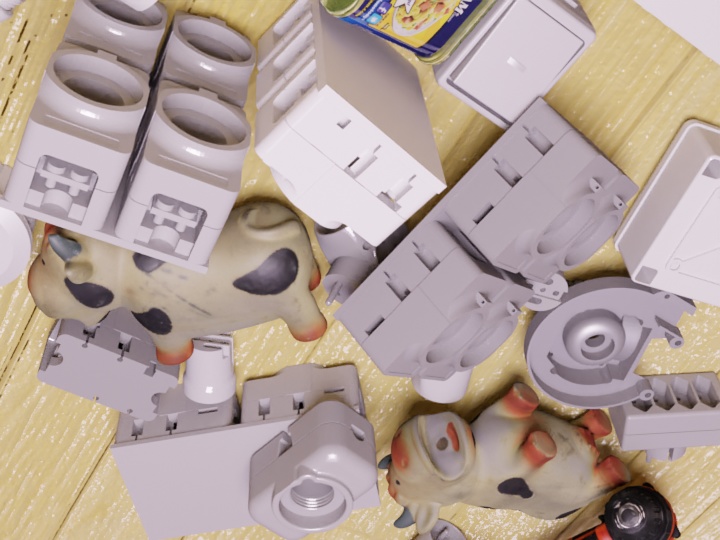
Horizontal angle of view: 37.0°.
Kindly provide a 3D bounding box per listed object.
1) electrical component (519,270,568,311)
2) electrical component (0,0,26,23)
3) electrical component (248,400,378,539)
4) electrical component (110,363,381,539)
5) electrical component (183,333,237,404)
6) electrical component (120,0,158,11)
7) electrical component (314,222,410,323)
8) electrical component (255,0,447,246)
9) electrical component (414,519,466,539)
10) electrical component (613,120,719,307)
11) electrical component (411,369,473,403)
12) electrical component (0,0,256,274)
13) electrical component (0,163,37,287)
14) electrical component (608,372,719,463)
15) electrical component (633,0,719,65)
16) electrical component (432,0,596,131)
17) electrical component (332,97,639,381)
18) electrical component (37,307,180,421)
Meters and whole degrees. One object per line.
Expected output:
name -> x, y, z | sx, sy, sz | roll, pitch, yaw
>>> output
electrical component -> 0.126, 0.001, 0.762 | 0.040, 0.046, 0.040 | -2, 126, -2
electrical component -> -0.213, -0.165, 0.621 | 0.062, 0.048, 0.048 | -25, 124, 5
electrical component -> -0.034, 0.148, 0.773 | 0.095, 0.059, 0.054 | -40, 118, 23
electrical component -> -0.085, 0.140, 0.840 | 0.186, 0.060, 0.105 | -9, 126, 3
electrical component -> -0.112, 0.070, 0.801 | 0.040, 0.040, 0.046 | 2, 121, -5
electrical component -> -0.085, -0.199, 0.587 | 0.074, 0.052, 0.138 | 29, 107, -36
electrical component -> 0.000, 0.000, 0.735 | 0.044, 0.079, 0.077 | -5, 135, 42
electrical component -> -0.012, -0.091, 0.621 | 0.089, 0.150, 0.062 | 37, 115, -26
electrical component -> 0.071, 0.267, 0.953 | 0.079, 0.044, 0.077 | 26, 120, -21
electrical component -> 0.250, -0.034, 0.738 | 0.109, 0.056, 0.108 | 16, 124, -14
electrical component -> 0.049, 0.054, 0.796 | 0.079, 0.044, 0.077 | 6, 125, -8
electrical component -> -0.119, -0.091, 0.592 | 0.105, 0.186, 0.060 | 19, 122, -17
electrical component -> -0.255, -0.030, 0.711 | 0.080, 0.051, 0.080 | -2, 126, -2
electrical component -> 0.245, 0.126, 0.860 | 0.083, 0.047, 0.075 | -3, 126, -1
electrical component -> 0.215, -0.179, 0.627 | 0.150, 0.061, 0.089 | 29, 119, -22
electrical component -> 0.095, -0.141, 0.647 | 0.062, 0.061, 0.096 | 30, 119, -23
electrical component -> 0.086, -0.009, 0.691 | 0.186, 0.060, 0.105 | -47, 155, 14
electrical component -> -0.179, 0.060, 0.779 | 0.089, 0.055, 0.050 | 25, 121, -20
